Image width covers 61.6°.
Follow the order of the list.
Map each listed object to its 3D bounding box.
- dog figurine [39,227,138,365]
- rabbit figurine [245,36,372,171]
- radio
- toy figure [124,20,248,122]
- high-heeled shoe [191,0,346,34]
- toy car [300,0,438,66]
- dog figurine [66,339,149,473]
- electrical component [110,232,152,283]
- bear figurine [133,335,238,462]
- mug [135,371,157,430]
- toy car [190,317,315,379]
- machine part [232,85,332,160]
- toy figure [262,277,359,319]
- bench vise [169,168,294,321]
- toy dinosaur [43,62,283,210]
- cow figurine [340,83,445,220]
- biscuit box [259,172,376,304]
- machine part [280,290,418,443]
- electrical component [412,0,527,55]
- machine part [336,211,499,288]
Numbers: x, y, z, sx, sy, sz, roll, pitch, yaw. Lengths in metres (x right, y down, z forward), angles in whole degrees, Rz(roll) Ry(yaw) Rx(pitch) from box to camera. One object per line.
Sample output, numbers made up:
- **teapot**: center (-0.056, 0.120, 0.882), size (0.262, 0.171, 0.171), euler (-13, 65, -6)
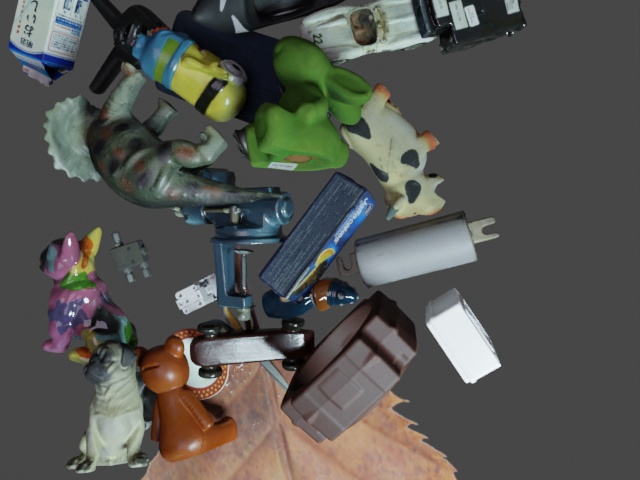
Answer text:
- **dog figurine**: center (-0.395, 0.091, 0.923), size (0.192, 0.108, 0.219), euler (13, 102, 14)
- **rabbit figurine**: center (-0.015, -0.183, 0.695), size (0.159, 0.121, 0.170), euler (2, 82, -9)
- **radio**: center (-0.126, -0.255, 0.828), size (0.230, 0.073, 0.131), euler (20, 102, 8)
- **toy figure**: center (-0.186, -0.237, 0.760), size (0.180, 0.082, 0.089), euler (25, 126, -6)
- **high-heeled shoe**: center (-0.044, -0.328, 0.731), size (0.145, 0.249, 0.086), euler (21, 138, 30)
- **toy car**: center (0.072, -0.298, 0.761), size (0.202, 0.056, 0.073), euler (-13, 95, -4)
- **dog figurine**: center (-0.335, 0.265, 0.871), size (0.172, 0.121, 0.190), euler (-28, 61, 52)
- **electrical component**: center (-0.333, 0.026, 0.945), size (0.063, 0.021, 0.094), euler (-18, 93, 15)
- **bear figurine**: center (-0.235, 0.261, 0.902), size (0.120, 0.132, 0.196), euler (-23, 75, 15)
- **mug**: center (-0.340, 0.284, 0.963), size (0.107, 0.081, 0.109), euler (8, 115, 21)
- **toy car**: center (-0.109, 0.172, 0.878), size (0.202, 0.053, 0.089), euler (-4, 97, -13)
- **machine part**: center (-0.060, -0.168, 0.770), size (0.139, 0.039, 0.084), euler (-33, 105, 9)
- **toy figure**: center (-0.015, 0.090, 0.855), size (0.155, 0.064, 0.057), euler (-13, 97, 13)
- **bench vise**: center (-0.144, 0.006, 0.849), size (0.224, 0.129, 0.240), euler (0, 94, 17)
- **toy dinosaur**: center (-0.257, -0.117, 0.786), size (0.405, 0.131, 0.192), euler (38, 86, 26)
- **cow figurine**: center (0.109, -0.114, 0.786), size (0.127, 0.085, 0.195), euler (-43, 90, 10)
- **biscuit box**: center (-0.002, -0.002, 0.808), size (0.063, 0.059, 0.202), euler (37, 89, 26)
- **machine part**: center (0.046, 0.180, 0.780), size (0.087, 0.201, 0.201), euler (43, 102, -2)
- **electrical component**: center (0.197, -0.320, 0.728), size (0.134, 0.058, 0.114), euler (-14, 92, -5)
- **machine part**: center (0.142, 0.015, 0.800), size (0.243, 0.079, 0.079), euler (-16, 94, 14)
